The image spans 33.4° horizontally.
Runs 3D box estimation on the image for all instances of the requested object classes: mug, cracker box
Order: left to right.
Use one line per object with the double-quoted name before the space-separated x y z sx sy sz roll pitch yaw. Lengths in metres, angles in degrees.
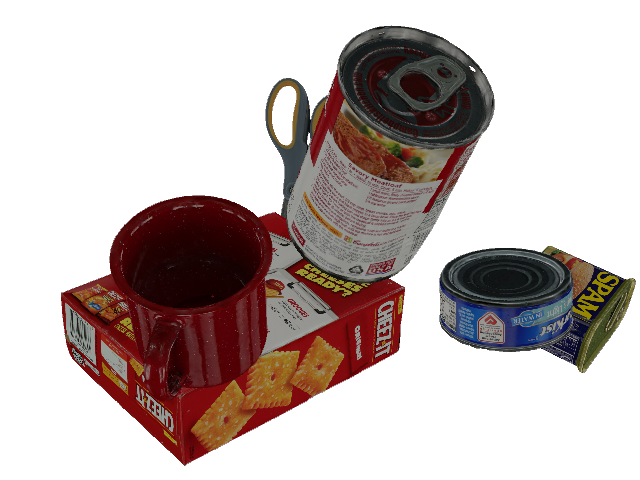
"mug" -0.076 0.042 0.627 0.093 0.117 0.081 9 -43 8
"cracker box" -0.067 0.067 0.831 0.213 0.072 0.164 -22 38 -36

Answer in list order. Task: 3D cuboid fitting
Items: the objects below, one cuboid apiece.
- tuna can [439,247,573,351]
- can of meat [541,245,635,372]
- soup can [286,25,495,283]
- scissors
"tuna can" 0.119 0.036 0.686 0.086 0.034 0.086 -4 24 1
"can of meat" 0.221 0.058 0.956 0.084 0.057 0.101 26 45 25
"soup can" 0.028 -0.035 0.478 0.068 0.068 0.102 0 -36 -18
"scissors" -0.008 -0.057 1.024 0.096 0.202 0.016 -6 -1 3
